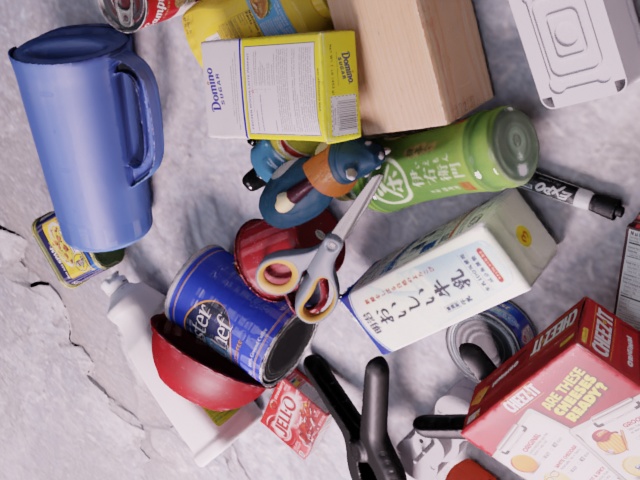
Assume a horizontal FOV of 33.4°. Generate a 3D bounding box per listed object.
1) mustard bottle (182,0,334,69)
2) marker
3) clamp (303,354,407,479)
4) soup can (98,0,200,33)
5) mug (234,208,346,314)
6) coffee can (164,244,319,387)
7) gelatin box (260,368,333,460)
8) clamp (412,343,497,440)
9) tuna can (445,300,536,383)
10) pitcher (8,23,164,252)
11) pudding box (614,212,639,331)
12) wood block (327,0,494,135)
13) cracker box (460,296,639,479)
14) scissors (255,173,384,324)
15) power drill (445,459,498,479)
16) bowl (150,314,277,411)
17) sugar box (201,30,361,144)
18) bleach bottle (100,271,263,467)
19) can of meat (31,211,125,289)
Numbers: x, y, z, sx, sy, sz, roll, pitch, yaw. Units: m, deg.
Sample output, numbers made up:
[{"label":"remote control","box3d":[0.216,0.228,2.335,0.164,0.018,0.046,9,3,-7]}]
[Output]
[{"label":"mustard bottle","box3d":[-0.041,-0.210,1.017,0.192,0.058,0.096,-14,114,42]},{"label":"marker","box3d":[0.208,-0.044,0.934,0.121,0.020,0.020,23,125,28]},{"label":"clamp","box3d":[0.046,0.215,1.151,0.165,0.036,0.210,4,111,62]},{"label":"soup can","box3d":[-0.163,-0.252,1.063,0.069,0.102,0.068,19,123,31]},{"label":"mug","box3d":[-0.024,0.020,1.104,0.082,0.093,0.117,-23,81,39]},{"label":"coffee can","box3d":[-0.086,0.082,1.180,0.140,0.102,0.103,31,129,22]},{"label":"gelatin box","box3d":[-0.025,0.203,1.245,0.073,0.030,0.089,39,131,17]},{"label":"clamp","box3d":[0.177,0.178,1.025,0.171,0.039,0.120,33,129,-4]},{"label":"tuna can","box3d":[0.165,0.098,1.034,0.086,0.033,0.086,19,123,31]},{"label":"pitcher","box3d":[-0.250,-0.110,1.196,0.149,0.145,0.243,-122,23,-59]},{"label":"pudding box","box3d":[0.298,0.041,0.894,0.090,0.039,0.113,19,121,31]},{"label":"wood block","box3d":[0.069,-0.204,0.912,0.091,0.090,0.206,-3,110,40]},{"label":"cracker box","box3d":[0.258,0.166,0.926,0.213,0.072,0.164,35,131,-7]},{"label":"scissors","box3d":[-0.007,0.001,1.022,0.096,0.016,0.202,18,130,5]},{"label":"power drill","box3d":[0.143,0.324,1.159,0.184,0.057,0.188,36,132,19]},{"label":"bowl","box3d":[-0.130,0.146,1.207,0.162,0.162,0.055,31,98,23]},{"label":"sugar box","box3d":[-0.038,-0.136,0.951,0.177,0.048,0.093,11,108,52]},{"label":"bleach bottle","box3d":[-0.182,0.145,1.290,0.251,0.102,0.068,50,129,4]},{"label":"can of meat","box3d":[-0.302,0.001,1.342,0.084,0.057,0.102,-23,98,41]}]
